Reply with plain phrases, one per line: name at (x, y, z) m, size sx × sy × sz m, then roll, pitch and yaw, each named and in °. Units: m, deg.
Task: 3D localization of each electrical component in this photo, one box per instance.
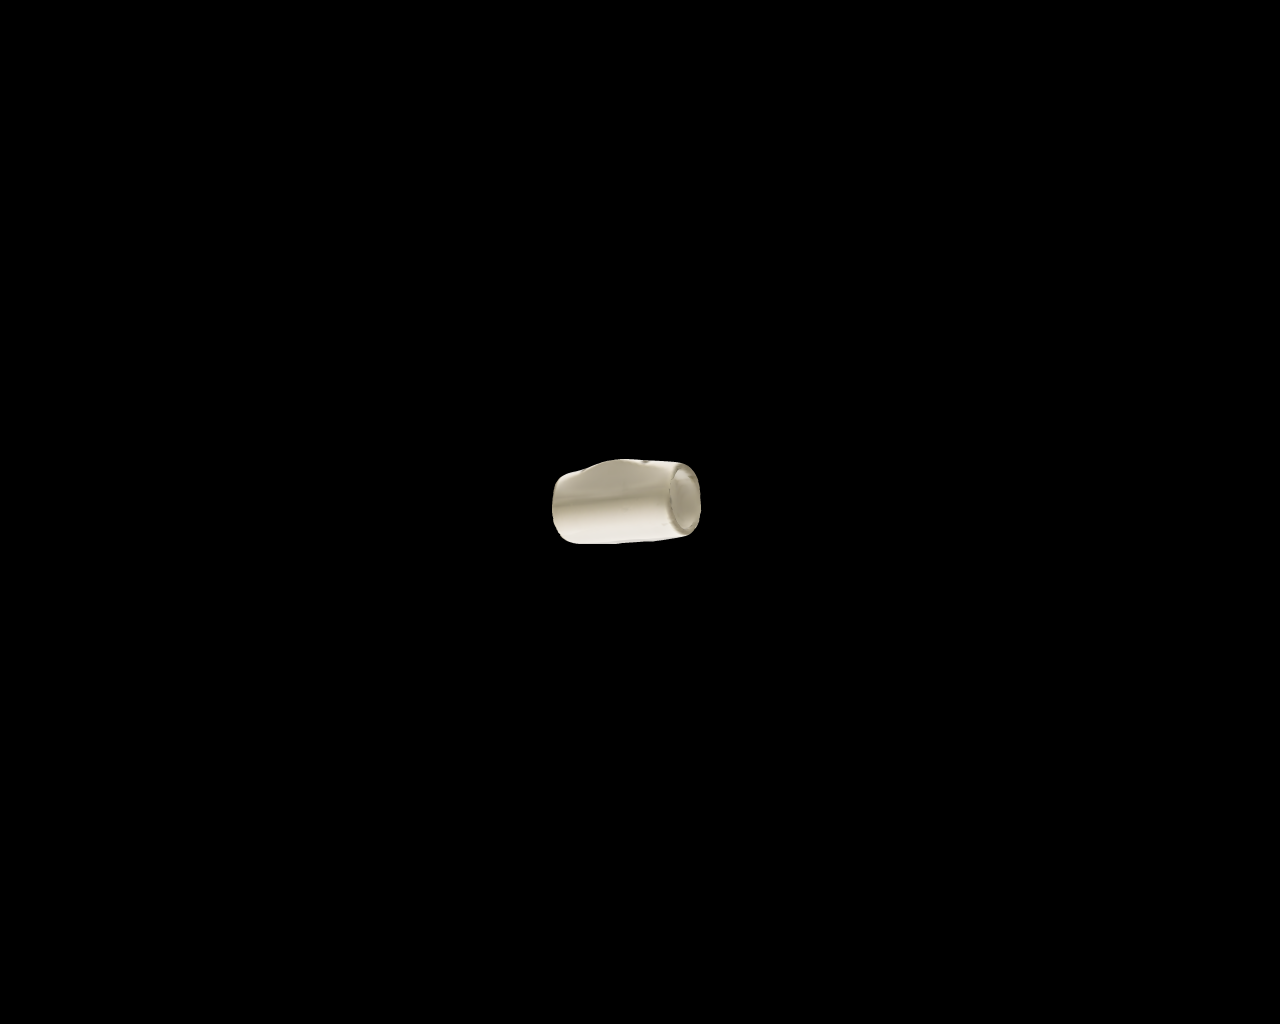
electrical component at (0.001, -0.003, 0.650) m, size 0.077 × 0.043 × 0.079 m, roll -5°, pitch -11°, yaw 28°
